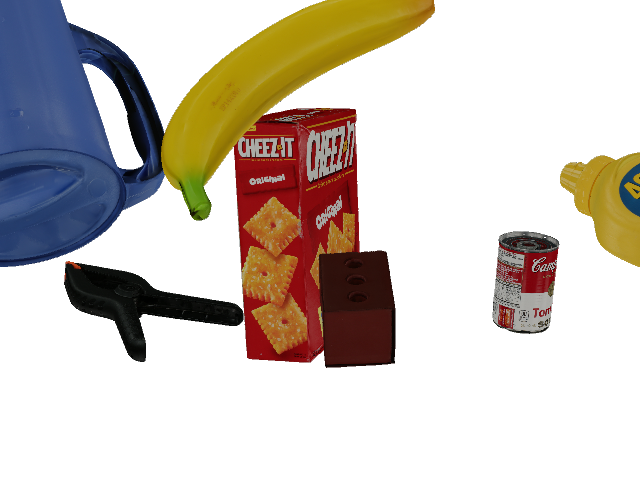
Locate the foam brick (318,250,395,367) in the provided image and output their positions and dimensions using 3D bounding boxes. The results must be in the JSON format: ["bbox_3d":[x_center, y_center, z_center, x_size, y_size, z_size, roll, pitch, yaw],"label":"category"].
[{"bbox_3d":[0.026,0.049,0.782,0.053,0.051,0.078,-3,32,-1],"label":"foam brick"}]

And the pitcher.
[{"bbox_3d":[-0.216,-0.114,0.753,0.145,0.243,0.149,-28,-29,16],"label":"pitcher"}]

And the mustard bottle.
[{"bbox_3d":[0.230,-0.011,0.659,0.096,0.058,0.192,-29,38,-31],"label":"mustard bottle"}]

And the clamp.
[{"bbox_3d":[-0.211,0.071,1.163,0.210,0.036,0.164,19,21,25],"label":"clamp"}]

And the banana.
[{"bbox_3d":[-0.021,-0.083,0.569,0.070,0.197,0.037,33,-27,22],"label":"banana"}]

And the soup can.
[{"bbox_3d":[0.234,0.048,1.225,0.068,0.102,0.068,2,18,-1],"label":"soup can"}]

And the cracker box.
[{"bbox_3d":[-0.015,-0.012,0.995,0.072,0.214,0.164,2,12,19],"label":"cracker box"}]
